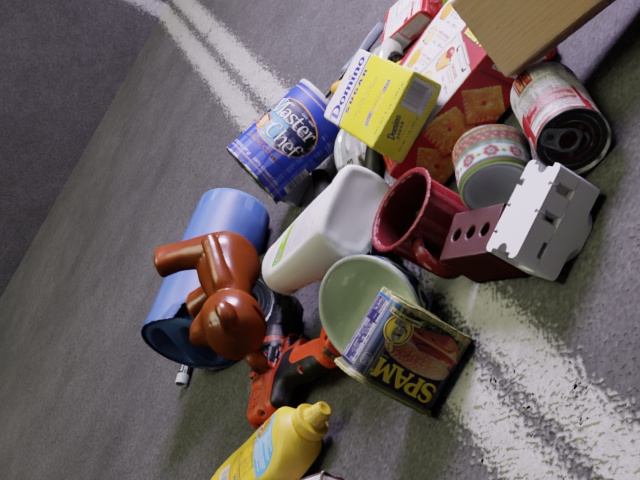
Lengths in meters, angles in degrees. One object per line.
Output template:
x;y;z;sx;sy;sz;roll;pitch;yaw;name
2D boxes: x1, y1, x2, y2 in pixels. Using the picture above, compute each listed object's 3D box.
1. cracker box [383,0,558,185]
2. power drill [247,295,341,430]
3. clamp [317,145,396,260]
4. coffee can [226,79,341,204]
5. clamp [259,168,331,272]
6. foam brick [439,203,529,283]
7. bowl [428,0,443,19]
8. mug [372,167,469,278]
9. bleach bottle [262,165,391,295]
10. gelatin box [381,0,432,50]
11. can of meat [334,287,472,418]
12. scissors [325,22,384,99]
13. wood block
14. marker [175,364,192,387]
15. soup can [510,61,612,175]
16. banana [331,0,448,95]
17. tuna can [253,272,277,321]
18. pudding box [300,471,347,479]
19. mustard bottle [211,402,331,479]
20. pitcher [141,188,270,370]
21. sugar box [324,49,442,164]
0.150;-0.175;1.177;0.214;0.072;0.164;-50;26;24;cracker box
-0.011;0.112;1.222;0.188;0.057;0.184;-41;31;44;power drill
0.044;-0.019;1.224;0.120;0.039;0.171;-43;43;45;clamp
-0.040;-0.131;1.426;0.140;0.102;0.103;-42;24;-2;coffee can
-0.002;-0.017;1.355;0.164;0.036;0.210;-56;24;-8;clamp
0.158;0.004;0.989;0.078;0.051;0.053;-14;52;61;foam brick
0.179;-0.314;1.287;0.162;0.055;0.162;-46;29;34;bowl
0.112;-0.006;1.057;0.093;0.081;0.117;-50;26;26;mug
-0.008;0.001;1.202;0.102;0.068;0.251;-64;13;-23;bleach bottle
0.122;-0.299;1.423;0.089;0.030;0.073;-37;33;45;gelatin box
0.079;0.103;0.985;0.084;0.102;0.057;-59;22;2;can of meat
0.050;-0.246;1.439;0.096;0.016;0.201;-54;2;20;scissors
0.234;-0.250;0.979;0.206;0.091;0.090;-38;-4;26;wood block
-0.191;0.161;1.587;0.020;0.020;0.121;-32;37;50;marker
0.217;-0.113;0.972;0.069;0.068;0.102;-51;25;25;soup can
0.102;-0.215;1.285;0.198;0.069;0.037;-37;-1;28;banana
-0.100;0.080;1.400;0.034;0.086;0.086;-25;43;54;tuna can
-0.017;0.293;1.055;0.090;0.039;0.113;-32;40;50;pudding box
-0.050;0.237;1.160;0.192;0.058;0.096;-49;20;29;mustard bottle
-0.152;0.056;1.504;0.149;0.144;0.242;-19;43;42;pitcher
0.064;-0.151;1.174;0.093;0.048;0.176;-61;25;7;sugar box
